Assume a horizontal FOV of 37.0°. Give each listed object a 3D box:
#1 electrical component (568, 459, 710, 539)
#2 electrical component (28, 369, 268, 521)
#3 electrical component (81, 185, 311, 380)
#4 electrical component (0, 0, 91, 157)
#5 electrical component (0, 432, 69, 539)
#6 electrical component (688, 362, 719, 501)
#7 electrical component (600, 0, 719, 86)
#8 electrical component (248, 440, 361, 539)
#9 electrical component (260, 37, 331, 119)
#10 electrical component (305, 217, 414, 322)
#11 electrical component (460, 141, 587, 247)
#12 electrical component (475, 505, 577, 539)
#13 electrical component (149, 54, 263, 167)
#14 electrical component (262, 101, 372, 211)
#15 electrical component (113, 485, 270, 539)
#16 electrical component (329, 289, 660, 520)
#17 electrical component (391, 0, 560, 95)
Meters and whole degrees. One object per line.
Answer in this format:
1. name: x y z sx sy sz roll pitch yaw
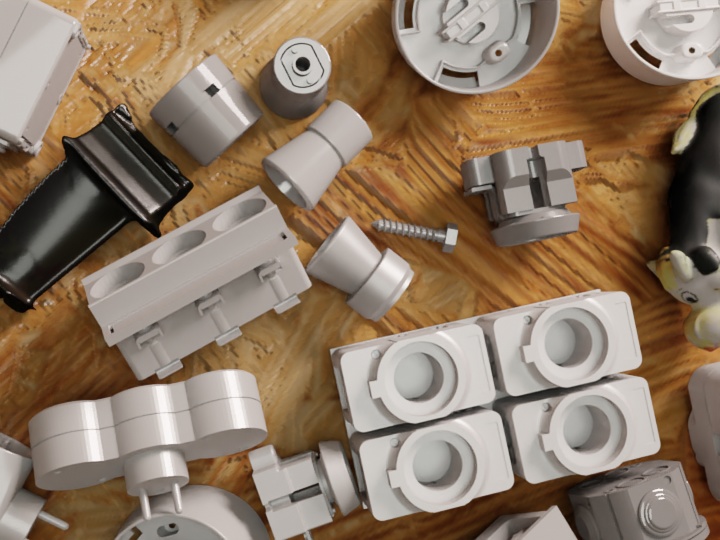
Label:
1. electrical component: 0.175 0.155 0.682 0.080 0.080 0.051 -17 87 -8
2. electrical component: -0.123 0.111 0.640 0.138 0.052 0.073 -12 66 -9
3. electrical component: -0.097 0.009 0.650 0.121 0.078 0.063 -29 117 -8
4. electrical component: -0.211 -0.113 0.641 0.061 0.062 0.096 25 85 -7
5. electrical component: -0.215 0.145 0.643 0.079 0.043 0.077 28 85 -7
6. electrical component: 0.254 0.107 0.704 0.054 0.059 0.095 -12 90 -8
7. electrical component: 0.210 -0.170 0.702 0.099 0.064 0.099 0 89 -8
8. electrical component: -0.032 0.135 0.670 0.055 0.048 0.066 -20 92 -1
9. electrical component: -0.038 -0.120 0.664 0.044 0.065 0.044 0 88 -8
10. electrical component: 0.000 0.000 0.678 0.055 0.045 0.045 38 84 -6
11. electrical component: 0.108 -0.047 0.689 0.078 0.058 0.057 -10 87 -9
12. electrical component: 0.117 0.255 0.660 0.105 0.060 0.186 -33 94 -33
13. electrical component: -0.093 -0.097 0.662 0.055 0.055 0.047 -43 98 -7
14. electrical component: -0.024 -0.075 0.678 0.044 0.044 0.065 45 78 -5
15. electrical component: -0.108 0.186 0.660 0.099 0.064 0.099 0 93 5
16. electrical component: 0.085 0.083 0.680 0.186 0.060 0.105 -12 90 -8
17. electrical component: 0.069 -0.161 0.679 0.099 0.064 0.099 -2 101 -8
